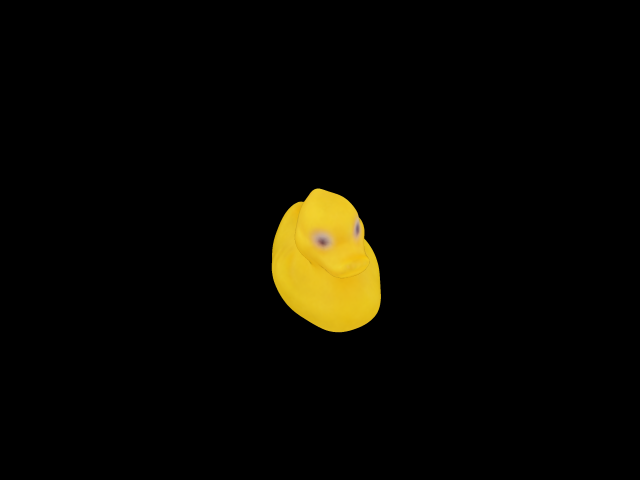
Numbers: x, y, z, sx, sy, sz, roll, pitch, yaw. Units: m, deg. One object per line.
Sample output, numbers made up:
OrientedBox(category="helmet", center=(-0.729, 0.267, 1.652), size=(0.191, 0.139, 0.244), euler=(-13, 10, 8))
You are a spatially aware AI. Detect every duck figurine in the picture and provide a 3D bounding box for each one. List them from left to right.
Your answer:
OrientedBox(category="duck figurine", center=(0.004, 0.001, 0.400), size=(0.078, 0.086, 0.104), euler=(-20, 50, -17))
